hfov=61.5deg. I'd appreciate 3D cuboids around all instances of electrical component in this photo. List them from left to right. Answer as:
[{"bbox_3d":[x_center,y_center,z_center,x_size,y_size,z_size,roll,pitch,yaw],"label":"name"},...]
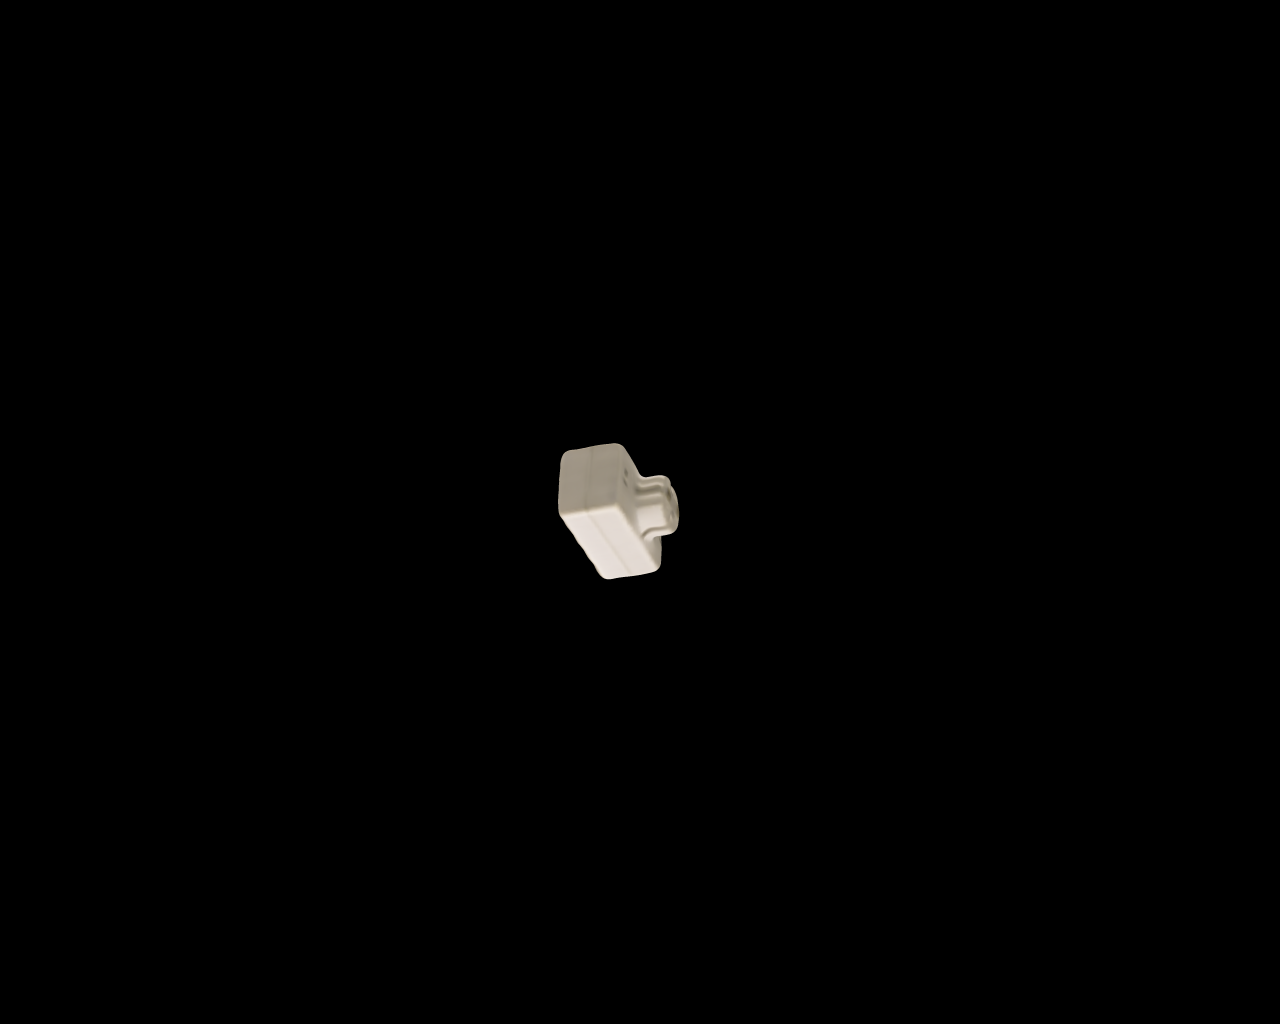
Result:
[{"bbox_3d":[0.001,-0.003,0.650,0.076,0.047,0.083,-10,-34,15],"label":"electrical component"}]
